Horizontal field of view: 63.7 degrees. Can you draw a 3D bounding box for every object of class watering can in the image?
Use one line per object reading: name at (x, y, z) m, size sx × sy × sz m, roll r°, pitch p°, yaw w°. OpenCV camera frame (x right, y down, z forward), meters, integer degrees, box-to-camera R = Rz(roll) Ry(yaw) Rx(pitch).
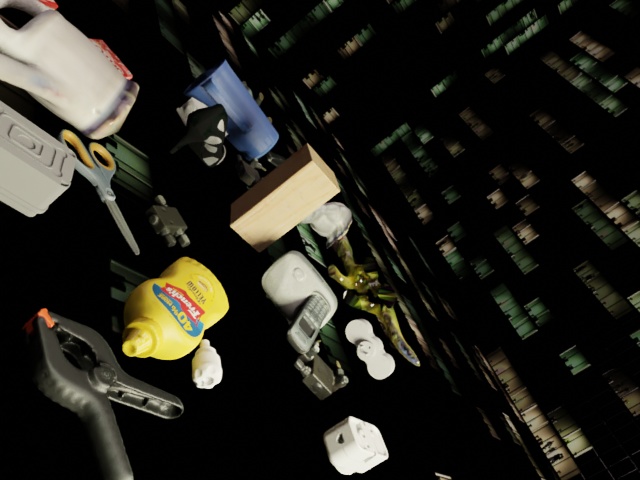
watering can at (-0.353, -0.219, 0.678) m, size 0.221 × 0.103 × 0.355 m, roll 44°, pitch 15°, yaw -32°

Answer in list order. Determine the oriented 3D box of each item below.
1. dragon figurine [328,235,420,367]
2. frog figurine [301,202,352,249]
dragon figurine at (0.146, 0.152, 1.369) m, size 0.415 × 0.122 × 0.241 m, roll 59°, pitch 8°, yaw 18°
frog figurine at (0.004, -0.071, 1.420) m, size 0.159 × 0.124 × 0.136 m, roll 42°, pitch -18°, yaw -6°
